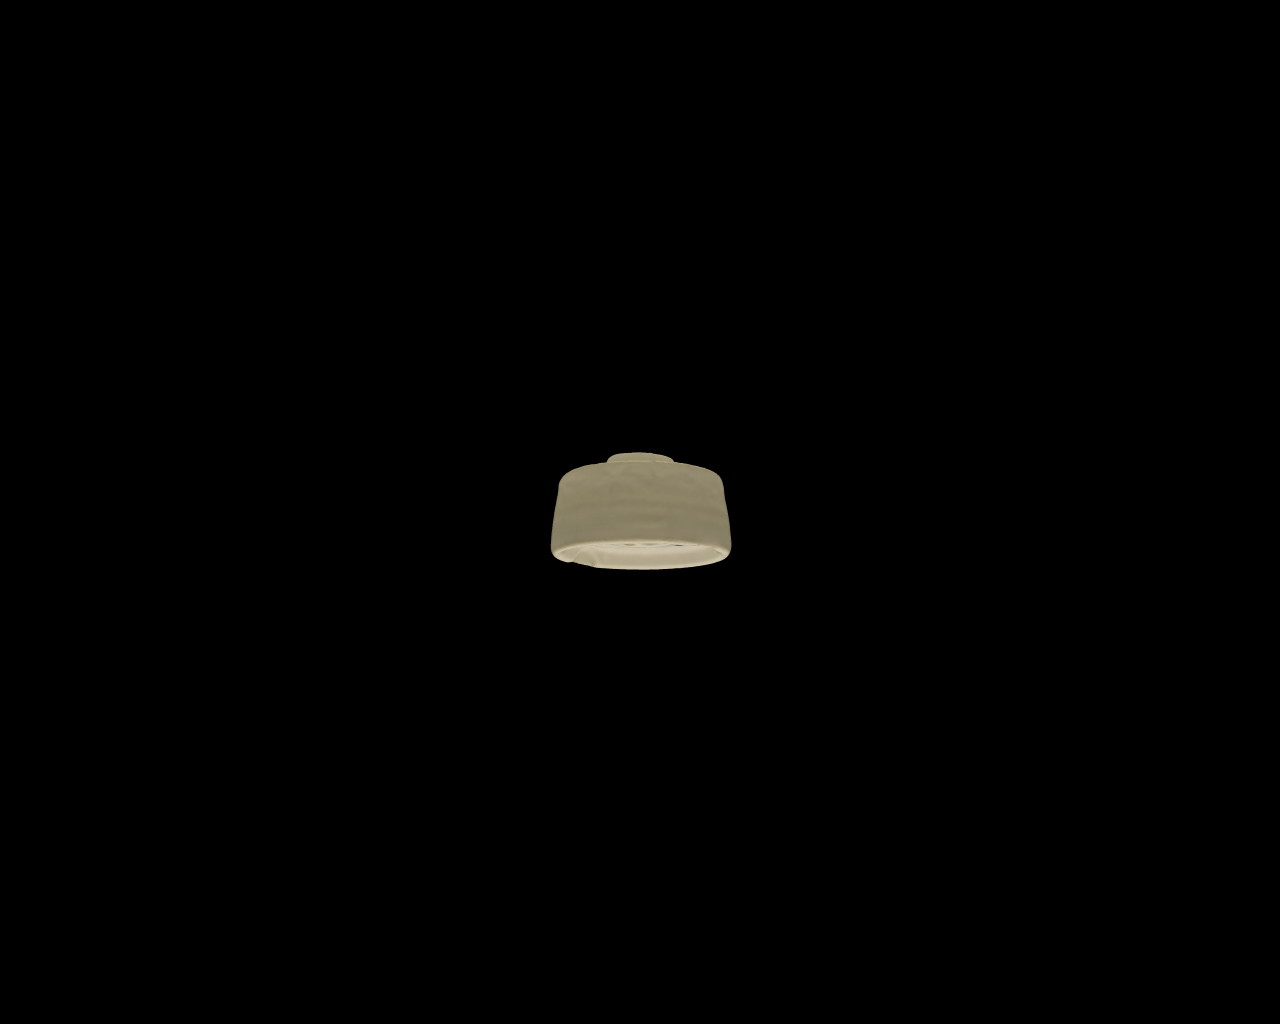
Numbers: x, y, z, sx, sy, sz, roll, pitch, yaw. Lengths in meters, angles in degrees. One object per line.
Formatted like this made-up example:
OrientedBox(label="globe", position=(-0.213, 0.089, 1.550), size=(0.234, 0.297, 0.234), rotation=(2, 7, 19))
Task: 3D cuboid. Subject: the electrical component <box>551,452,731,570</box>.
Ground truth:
OrientedBox(label="electrical component", position=(0.001, -0.003, 0.650), size=(0.108, 0.060, 0.108), rotation=(0, -12, 0))
